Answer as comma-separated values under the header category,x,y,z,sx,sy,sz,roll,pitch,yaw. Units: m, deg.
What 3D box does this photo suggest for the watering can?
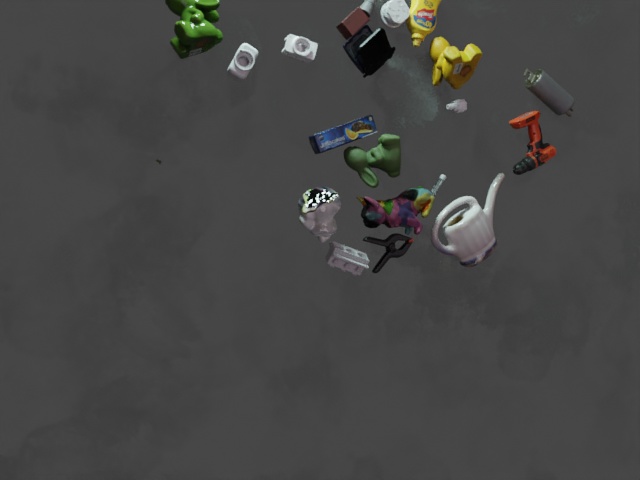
category,x,y,z,sx,sy,sz,roll,pitch,yaw
watering can,0.523,-0.055,1.711,0.350,0.104,0.222,-35,106,-13

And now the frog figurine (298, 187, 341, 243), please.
category,x,y,z,sx,sy,sz,roll,pitch,yaw
frog figurine,0.005,-0.078,1.557,0.139,0.124,0.156,-40,142,-19
